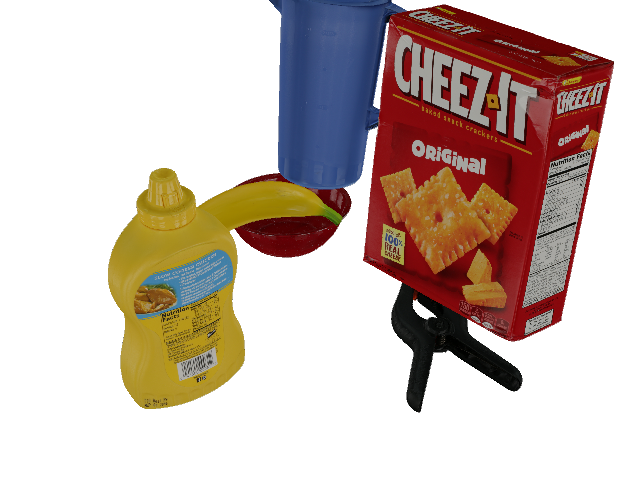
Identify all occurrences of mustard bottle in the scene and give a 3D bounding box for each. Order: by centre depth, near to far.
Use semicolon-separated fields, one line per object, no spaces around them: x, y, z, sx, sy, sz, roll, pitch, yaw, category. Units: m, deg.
-0.106;0.032;0.782;0.096;0.192;0.058;-21;41;-25;mustard bottle

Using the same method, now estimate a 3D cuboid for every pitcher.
0.019;-0.189;1.309;0.144;0.243;0.149;-9;28;-27;pitcher

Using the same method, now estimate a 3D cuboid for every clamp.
0.131;0.101;1.093;0.120;0.171;0.039;1;-44;-14;clamp

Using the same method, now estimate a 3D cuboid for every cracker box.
0.117;-0.052;0.813;0.071;0.214;0.164;-20;36;-38;cracker box

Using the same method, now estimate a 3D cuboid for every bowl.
-0.042;-0.025;1.337;0.162;0.055;0.162;-1;31;0;bowl

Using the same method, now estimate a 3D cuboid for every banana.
-0.081;-0.019;1.062;0.198;0.069;0.037;-14;21;22;banana
